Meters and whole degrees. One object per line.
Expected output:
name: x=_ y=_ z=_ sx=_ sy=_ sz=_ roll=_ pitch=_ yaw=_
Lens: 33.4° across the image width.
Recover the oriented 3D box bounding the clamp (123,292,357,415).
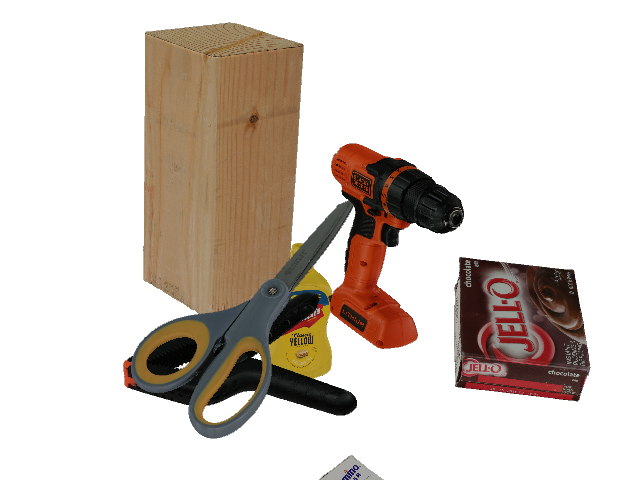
clamp: x=-0.075 y=0.118 z=0.993 sx=0.209 sy=0.036 sz=0.165 roll=-10 pitch=36 yaw=-18

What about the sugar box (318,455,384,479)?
sugar box: x=0.073 y=0.248 z=0.817 sx=0.048 sy=0.093 sz=0.176 roll=-34 pitch=38 yaw=-28

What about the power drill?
power drill: x=0.071 y=0.010 z=1.076 sx=0.057 sy=0.188 sz=0.185 roll=-8 pitch=26 yaw=-31

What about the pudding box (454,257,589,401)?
pudding box: x=0.144 y=0.063 z=0.786 sx=0.090 sy=0.039 sz=0.113 roll=7 pitch=36 yaw=1

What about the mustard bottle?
mustard bottle: x=-0.031 y=0.095 z=1.449 sx=0.096 sy=0.192 sz=0.058 roll=-4 pitch=22 yaw=-15

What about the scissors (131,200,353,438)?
scissors: x=-0.051 y=0.038 z=0.685 sx=0.096 sy=0.201 sz=0.016 roll=11 pitch=-41 yaw=13

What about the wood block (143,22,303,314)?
wood block: x=-0.079 y=-0.058 z=0.844 sx=0.090 sy=0.206 sz=0.090 roll=-17 pitch=31 yaw=-41
